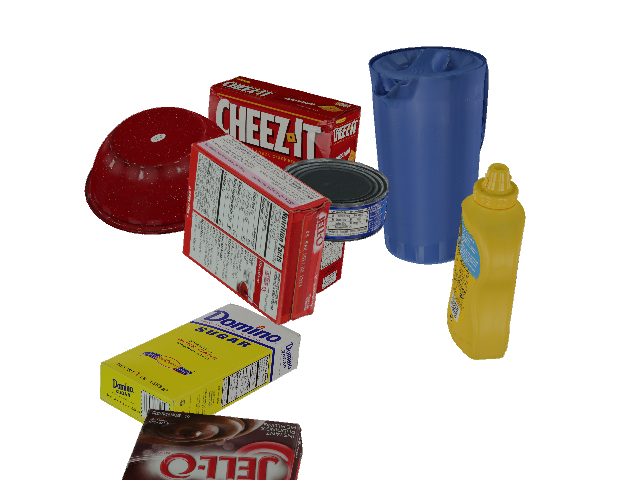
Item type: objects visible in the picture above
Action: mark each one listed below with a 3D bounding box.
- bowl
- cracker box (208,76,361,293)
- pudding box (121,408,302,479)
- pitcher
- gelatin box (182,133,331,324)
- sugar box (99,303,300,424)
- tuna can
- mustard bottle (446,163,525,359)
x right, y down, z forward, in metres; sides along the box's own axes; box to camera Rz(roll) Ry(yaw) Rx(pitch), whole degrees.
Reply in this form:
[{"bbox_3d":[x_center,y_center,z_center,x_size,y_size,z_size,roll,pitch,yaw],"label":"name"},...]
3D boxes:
[{"bbox_3d":[-0.151,-0.079,1.019,0.162,0.055,0.162,-3,44,3],"label":"bowl"},{"bbox_3d":[-0.051,-0.063,1.218,0.164,0.214,0.072,17,26,24],"label":"cracker box"},{"bbox_3d":[-0.074,0.160,0.725,0.113,0.039,0.090,3,29,6],"label":"pudding box"},{"bbox_3d":[0.134,-0.104,1.262,0.149,0.243,0.145,-4,25,-1],"label":"pitcher"},{"bbox_3d":[-0.036,-0.007,0.586,0.030,0.073,0.089,-22,42,-39],"label":"gelatin box"},{"bbox_3d":[-0.108,0.115,0.991,0.093,0.048,0.175,22,30,31],"label":"sugar box"},{"bbox_3d":[0.010,-0.032,0.828,0.086,0.034,0.086,3,27,-2],"label":"tuna can"},{"bbox_3d":[0.159,0.013,1.018,0.058,0.192,0.096,-2,34,-5],"label":"mustard bottle"}]
